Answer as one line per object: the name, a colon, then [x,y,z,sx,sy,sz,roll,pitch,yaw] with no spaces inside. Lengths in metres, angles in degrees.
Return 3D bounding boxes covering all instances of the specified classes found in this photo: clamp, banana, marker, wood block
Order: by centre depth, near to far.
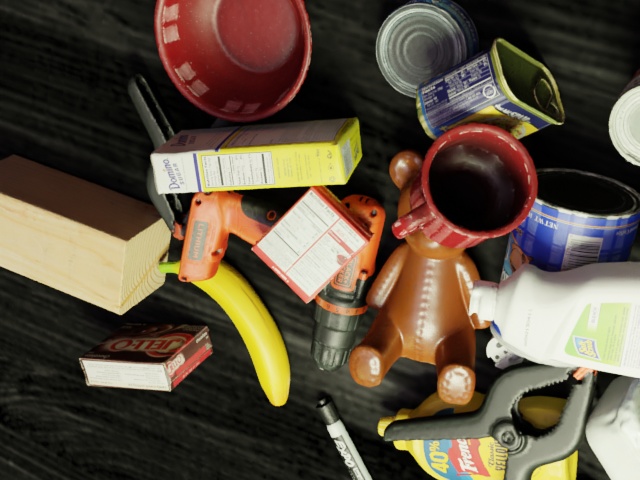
clamp: [0.164,0.171,0.964,0.165,0.036,0.210,40,113,14]
clamp: [-0.145,-0.086,1.069,0.120,0.039,0.172,21,116,13]
banana: [-0.083,0.082,1.112,0.198,0.037,0.070,51,131,0]
marker: [0.028,0.219,1.121,0.020,0.020,0.121,-22,99,31]
wood block: [-0.271,-0.009,1.133,0.206,0.090,0.090,20,118,17]

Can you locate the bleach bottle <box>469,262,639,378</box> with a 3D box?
bleach bottle: [0.242,0.055,0.820,0.251,0.068,0.102,8,114,12]

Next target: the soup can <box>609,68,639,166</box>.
soup can: [0.266,-0.101,0.828,0.069,0.102,0.068,10,115,22]

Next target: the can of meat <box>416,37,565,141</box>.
can of meat: [0.140,-0.114,0.886,0.084,0.101,0.057,-25,64,34]

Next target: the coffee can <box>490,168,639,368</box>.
coffee can: [0.207,0.022,0.906,0.103,0.102,0.140,16,116,19]

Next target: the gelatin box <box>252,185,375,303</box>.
gelatin box: [-0.006,0.001,0.977,0.073,0.030,0.089,44,110,-2]

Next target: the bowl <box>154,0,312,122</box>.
bowl: [-0.071,-0.193,0.982,0.162,0.055,0.162,10,114,23]

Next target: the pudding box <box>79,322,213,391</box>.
pudding box: [-0.185,0.124,1.145,0.114,0.089,0.039,-3,110,27]

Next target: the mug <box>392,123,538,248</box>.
mug: [0.110,-0.033,0.865,0.117,0.081,0.093,-32,84,-12]

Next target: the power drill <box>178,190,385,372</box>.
power drill: [-0.040,0.027,1.040,0.188,0.057,0.184,15,110,7]

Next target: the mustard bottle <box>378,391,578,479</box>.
mustard bottle: [0.148,0.191,1.029,0.192,0.058,0.096,4,110,25]

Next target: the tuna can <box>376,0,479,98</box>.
tuna can: [0.092,-0.166,0.926,0.086,0.033,0.086,10,114,22]

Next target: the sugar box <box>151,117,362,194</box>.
sugar box: [-0.056,-0.077,0.980,0.176,0.093,0.048,-5,109,15]
